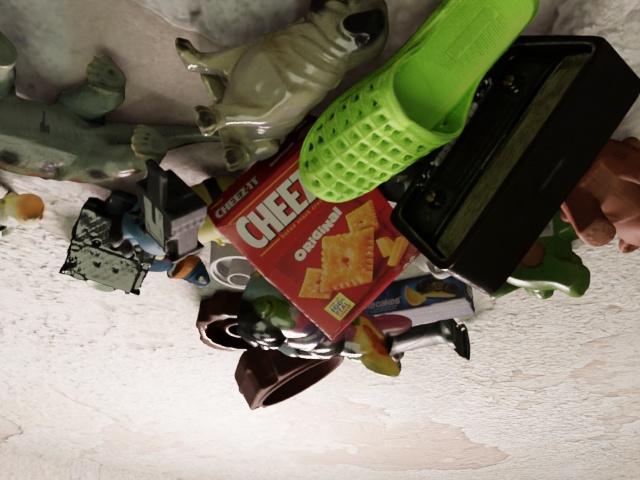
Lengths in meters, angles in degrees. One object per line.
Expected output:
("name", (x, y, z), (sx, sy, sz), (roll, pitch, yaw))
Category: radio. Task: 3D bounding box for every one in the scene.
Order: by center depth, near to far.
("radio", (0.172, -0.076, 0.508), (0.073, 0.131, 0.229), (29, 100, -29))

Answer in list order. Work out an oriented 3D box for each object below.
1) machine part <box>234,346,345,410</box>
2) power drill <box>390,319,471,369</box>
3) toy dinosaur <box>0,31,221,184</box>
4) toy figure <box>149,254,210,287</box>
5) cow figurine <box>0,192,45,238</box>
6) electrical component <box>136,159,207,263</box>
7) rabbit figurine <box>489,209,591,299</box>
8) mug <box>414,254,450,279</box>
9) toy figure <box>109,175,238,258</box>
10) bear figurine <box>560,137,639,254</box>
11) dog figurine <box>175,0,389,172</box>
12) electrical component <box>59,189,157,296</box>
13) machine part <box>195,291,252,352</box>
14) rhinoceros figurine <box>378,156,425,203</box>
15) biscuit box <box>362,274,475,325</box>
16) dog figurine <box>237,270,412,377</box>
("machine part", (-0.052, 0.232, 1.016), (0.201, 0.087, 0.201), (-20, 156, -28))
("power drill", (0.183, 0.203, 1.051), (0.207, 0.086, 0.231), (-9, 142, 30))
("toy dinosaur", (-0.300, -0.119, 0.586), (0.404, 0.131, 0.192), (15, 162, -34))
("toy figure", (-0.237, 0.032, 0.843), (0.154, 0.064, 0.057), (25, 100, -35))
("cow figurine", (-0.468, -0.049, 0.734), (0.167, 0.068, 0.098), (23, 147, -21))
("electrical component", (-0.164, -0.041, 0.586), (0.075, 0.048, 0.119), (39, 138, 26))
("rabbit figurine", (0.313, 0.041, 0.767), (0.159, 0.121, 0.170), (-18, 155, 33))
("mug", (0.172, -0.008, 0.717), (0.107, 0.110, 0.080), (-33, 130, 23))
("toy figure", (-0.175, -0.031, 0.693), (0.180, 0.089, 0.082), (-10, 178, -2))
("bear figurine", (0.372, -0.035, 0.637), (0.195, 0.132, 0.120), (30, 114, -24))
("dog figurine", (-0.021, -0.154, 0.533), (0.191, 0.121, 0.172), (-19, 176, 2))
("electrical component", (-0.283, -0.001, 0.748), (0.115, 0.058, 0.134), (19, 103, -21))
("machine part", (-0.148, 0.156, 1.018), (0.179, 0.056, 0.179), (1, 145, 1))
("rhinoceros figurine", (0.160, -0.072, 0.645), (0.190, 0.073, 0.112), (2, 144, 3))
("biscuit box", (0.154, 0.105, 0.916), (0.203, 0.059, 0.062), (-14, 143, 22))
("dog figurine", (0.013, 0.122, 0.757), (0.219, 0.108, 0.191), (11, 163, 18))
